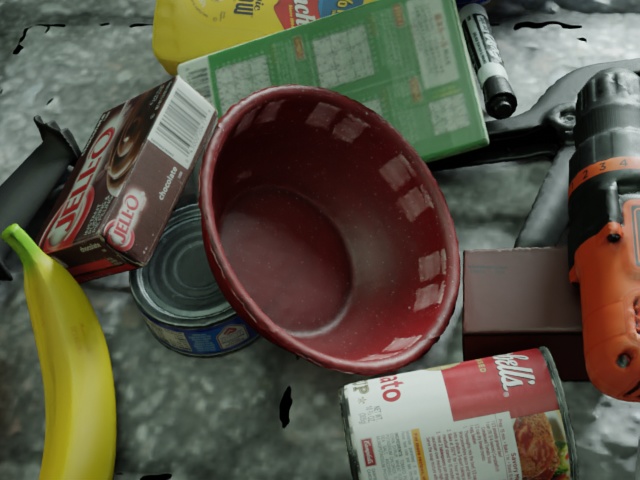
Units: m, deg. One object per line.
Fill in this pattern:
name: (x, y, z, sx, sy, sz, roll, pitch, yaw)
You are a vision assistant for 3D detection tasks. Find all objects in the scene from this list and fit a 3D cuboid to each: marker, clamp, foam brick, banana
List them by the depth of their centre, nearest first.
foam brick: (0.112, 0.039, 0.551, 0.078, 0.051, 0.053, -1, 55, 10)
banana: (-0.135, 0.087, 0.555, 0.037, 0.069, 0.198, -34, 55, 27)
clamp: (0.145, -0.050, 0.611, 0.171, 0.039, 0.120, -26, 54, -4)
marker: (0.102, -0.110, 0.652, 0.020, 0.020, 0.121, -9, 38, 4)

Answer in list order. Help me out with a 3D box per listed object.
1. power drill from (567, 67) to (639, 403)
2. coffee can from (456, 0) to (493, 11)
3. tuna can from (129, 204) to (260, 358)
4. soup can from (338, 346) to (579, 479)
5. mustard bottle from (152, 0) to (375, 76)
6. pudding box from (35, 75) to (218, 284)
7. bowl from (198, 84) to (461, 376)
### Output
power drill: (0.212, 0.003, 0.521, 0.187, 0.057, 0.184, 10, 58, -5)
coffee can: (0.093, -0.215, 0.653, 0.102, 0.140, 0.103, 1, 79, -6)
tuna can: (-0.064, 0.021, 0.605, 0.086, 0.034, 0.086, -5, 55, 7)
soup can: (0.065, 0.094, 0.512, 0.102, 0.068, 0.068, -11, 55, 3)
mustard bottle: (-0.008, -0.146, 0.691, 0.192, 0.058, 0.096, 8, 74, 14)
pudding box: (-0.115, -0.032, 0.618, 0.090, 0.039, 0.113, -13, 46, 49)
bowl: (-0.004, 0.001, 0.567, 0.161, 0.055, 0.162, 16, 60, -29)
